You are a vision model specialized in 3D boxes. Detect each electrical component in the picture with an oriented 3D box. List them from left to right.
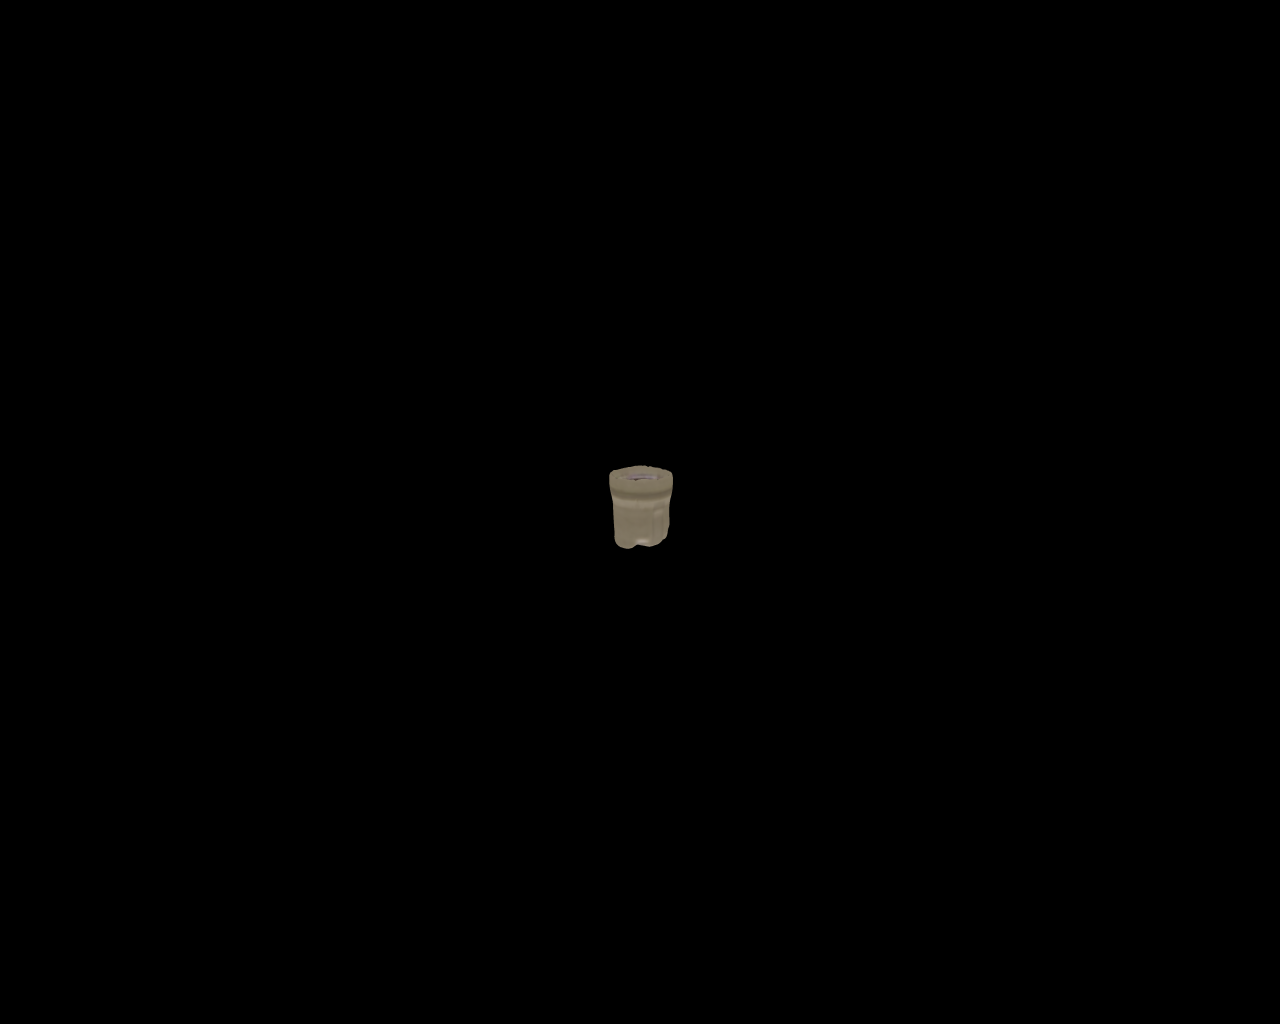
[{"bbox_3d":[0.001,-0.003,0.650,0.040,0.046,0.040,0,17,0],"label":"electrical component"}]
